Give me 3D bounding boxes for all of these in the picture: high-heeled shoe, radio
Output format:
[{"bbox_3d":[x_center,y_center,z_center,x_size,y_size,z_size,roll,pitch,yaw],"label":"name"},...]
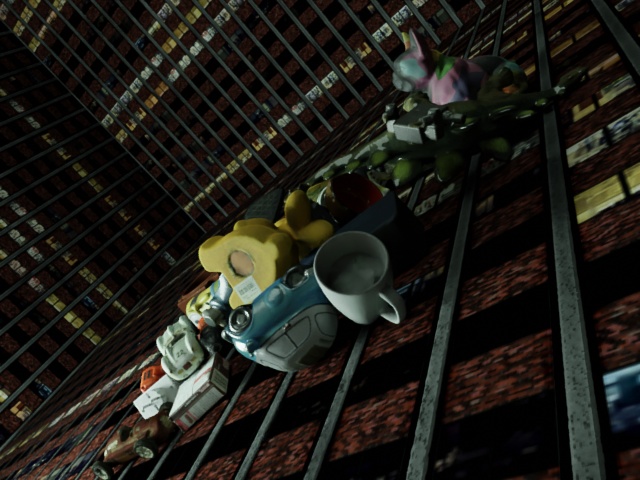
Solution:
[{"bbox_3d":[-0.126,-0.004,1.245,0.248,0.086,0.145,-51,-27,10],"label":"high-heeled shoe"},{"bbox_3d":[0.040,0.033,0.771,0.229,0.073,0.131,-36,13,20],"label":"radio"}]

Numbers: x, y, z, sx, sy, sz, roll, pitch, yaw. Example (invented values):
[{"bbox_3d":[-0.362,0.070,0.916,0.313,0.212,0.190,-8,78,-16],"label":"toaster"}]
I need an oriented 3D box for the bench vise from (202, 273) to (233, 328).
[{"bbox_3d":[-0.145,0.105,1.008,0.240,0.129,0.224,-59,5,51],"label":"bench vise"}]

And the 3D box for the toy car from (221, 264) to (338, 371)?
[{"bbox_3d":[-0.032,0.108,0.669,0.161,0.103,0.109,-38,-29,12],"label":"toy car"}]

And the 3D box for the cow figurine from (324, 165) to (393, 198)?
[{"bbox_3d":[0.090,-0.117,1.060,0.167,0.098,0.068,-46,9,-5],"label":"cow figurine"}]

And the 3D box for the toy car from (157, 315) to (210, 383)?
[{"bbox_3d":[-0.248,0.188,0.955,0.073,0.056,0.202,-44,22,-9],"label":"toy car"}]

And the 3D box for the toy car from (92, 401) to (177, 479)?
[{"bbox_3d":[-0.304,0.325,0.876,0.202,0.053,0.089,-32,19,33],"label":"toy car"}]

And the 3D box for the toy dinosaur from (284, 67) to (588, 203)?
[{"bbox_3d":[0.168,-0.158,0.819,0.472,0.105,0.199,-20,23,17],"label":"toy dinosaur"}]

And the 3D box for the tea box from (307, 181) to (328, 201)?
[{"bbox_3d":[0.033,-0.118,1.226,0.170,0.068,0.098,-30,9,-17],"label":"tea box"}]

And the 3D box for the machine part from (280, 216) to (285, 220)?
[{"bbox_3d":[-0.066,-0.028,1.336,0.179,0.056,0.179,-40,14,12],"label":"machine part"}]

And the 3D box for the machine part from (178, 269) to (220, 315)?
[{"bbox_3d":[-0.262,0.111,1.396,0.201,0.087,0.201,-34,15,39],"label":"machine part"}]

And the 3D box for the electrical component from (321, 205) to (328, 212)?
[{"bbox_3d":[-0.001,-0.001,1.036,0.075,0.047,0.119,-34,56,27],"label":"electrical component"}]

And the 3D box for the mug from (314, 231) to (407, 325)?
[{"bbox_3d":[0.054,0.056,0.607,0.081,0.110,0.107,-51,-29,-18],"label":"mug"}]

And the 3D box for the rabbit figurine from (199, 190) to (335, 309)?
[{"bbox_3d":[-0.061,0.003,0.756,0.162,0.122,0.173,-44,-8,25],"label":"rabbit figurine"}]

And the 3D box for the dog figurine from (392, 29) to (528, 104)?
[{"bbox_3d":[0.240,-0.304,0.965,0.191,0.219,0.108,-40,16,11],"label":"dog figurine"}]

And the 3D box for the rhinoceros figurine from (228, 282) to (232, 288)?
[{"bbox_3d":[-0.087,0.094,0.849,0.073,0.112,0.190,-10,40,29],"label":"rhinoceros figurine"}]

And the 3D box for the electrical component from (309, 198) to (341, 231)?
[{"bbox_3d":[-0.002,-0.003,0.917,0.058,0.115,0.134,-43,12,18],"label":"electrical component"}]

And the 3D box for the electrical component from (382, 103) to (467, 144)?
[{"bbox_3d":[0.132,-0.161,0.718,0.078,0.045,0.102,-37,35,-15],"label":"electrical component"}]

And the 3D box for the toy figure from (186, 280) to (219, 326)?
[{"bbox_3d":[-0.228,0.133,1.228,0.180,0.082,0.089,-41,14,17],"label":"toy figure"}]
